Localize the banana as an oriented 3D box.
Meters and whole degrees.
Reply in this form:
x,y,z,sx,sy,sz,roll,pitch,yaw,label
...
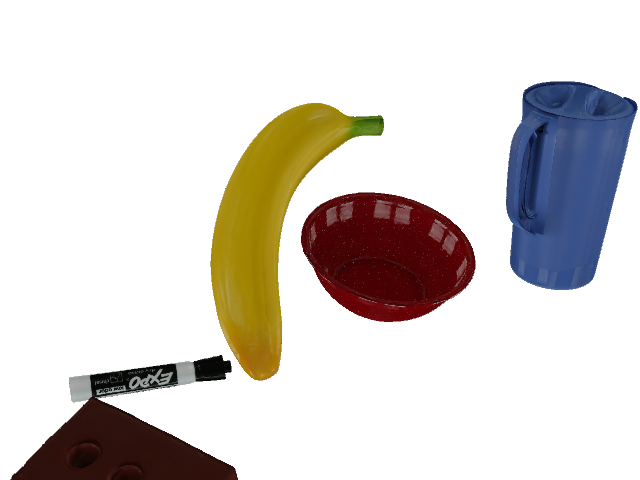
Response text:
x,y,z,sx,sy,sz,roll,pitch,yaw,label
-0.024,-0.015,0.605,0.070,0.197,0.037,17,-33,10,banana

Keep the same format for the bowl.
x,y,z,sx,sy,sz,roll,pitch,yaw,label
0.059,0.024,0.987,0.162,0.055,0.162,6,39,-5,bowl

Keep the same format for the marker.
x,y,z,sx,sy,sz,roll,pitch,yaw,label
-0.127,0.103,0.804,0.121,0.020,0.020,-7,1,-12,marker

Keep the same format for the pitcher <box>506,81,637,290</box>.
x,y,z,sx,sy,sz,roll,pitch,yaw,label
0.293,-0.063,1.307,0.149,0.243,0.145,4,27,2,pitcher

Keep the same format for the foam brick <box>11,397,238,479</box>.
x,y,z,sx,sy,sz,roll,pitch,yaw,label
-0.076,0.111,0.435,0.078,0.051,0.052,20,45,25,foam brick
